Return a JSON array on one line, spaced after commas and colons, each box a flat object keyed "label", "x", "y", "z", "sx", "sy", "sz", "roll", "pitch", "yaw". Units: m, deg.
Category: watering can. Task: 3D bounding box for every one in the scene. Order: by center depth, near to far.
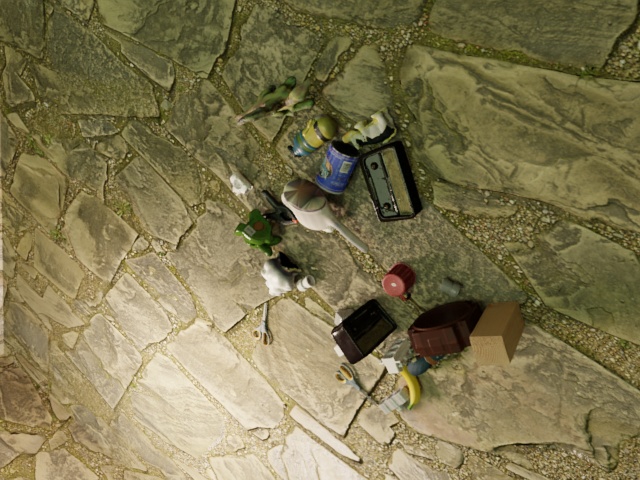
[{"label": "watering can", "x": 0.005, "y": -0.084, "z": 1.665, "sx": 0.350, "sy": 0.105, "sz": 0.220, "roll": 29, "pitch": 164, "yaw": 26}]

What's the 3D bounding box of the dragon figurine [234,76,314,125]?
[{"label": "dragon figurine", "x": -0.175, "y": -0.415, "z": 1.612, "sx": 0.407, "sy": 0.247, "sz": 0.121, "roll": -15, "pitch": 106, "yaw": 33}]

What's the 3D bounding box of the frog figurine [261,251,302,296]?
[{"label": "frog figurine", "x": -0.157, "y": 0.143, "z": 1.887, "sx": 0.137, "sy": 0.125, "sz": 0.157, "roll": 32, "pitch": 113, "yaw": -5}]
